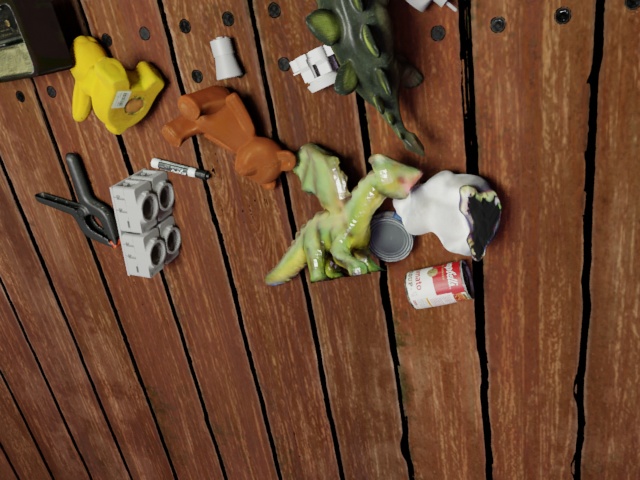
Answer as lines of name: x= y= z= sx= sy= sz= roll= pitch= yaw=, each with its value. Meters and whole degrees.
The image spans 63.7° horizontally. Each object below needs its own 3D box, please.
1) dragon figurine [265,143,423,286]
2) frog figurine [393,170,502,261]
dragon figurine: x=0.003 y=-0.045 z=0.890 sx=0.407 sy=0.123 sz=0.243 roll=-11 pitch=89 yaw=44
frog figurine: x=0.203 y=-0.043 z=0.828 sx=0.160 sy=0.124 sz=0.135 roll=11 pitch=136 yaw=56
